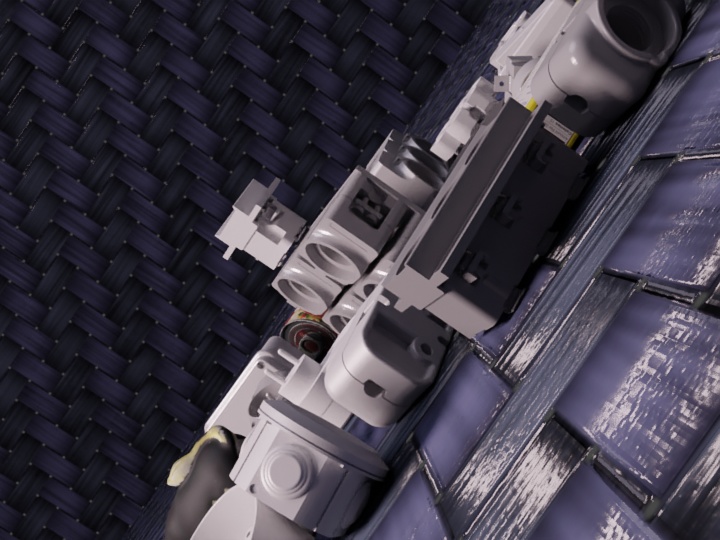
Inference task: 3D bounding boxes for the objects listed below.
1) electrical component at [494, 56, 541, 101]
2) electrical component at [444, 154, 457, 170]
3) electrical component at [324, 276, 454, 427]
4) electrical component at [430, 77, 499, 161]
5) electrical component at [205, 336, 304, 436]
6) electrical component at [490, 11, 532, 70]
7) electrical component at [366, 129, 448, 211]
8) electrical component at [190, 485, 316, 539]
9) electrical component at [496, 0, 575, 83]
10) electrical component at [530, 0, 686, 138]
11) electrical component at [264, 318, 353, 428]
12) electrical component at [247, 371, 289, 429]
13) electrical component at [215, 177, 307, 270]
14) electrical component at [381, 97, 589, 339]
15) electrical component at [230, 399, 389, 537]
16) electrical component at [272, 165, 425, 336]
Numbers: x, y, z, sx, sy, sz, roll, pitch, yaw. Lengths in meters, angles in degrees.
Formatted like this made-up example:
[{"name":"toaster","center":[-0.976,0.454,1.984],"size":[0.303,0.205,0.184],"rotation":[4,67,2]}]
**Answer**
[{"name":"electrical component","center":[0.136,-0.139,0.814],"size":[0.055,0.066,0.048],"rotation":[-96,5,-70]},{"name":"electrical component","center":[0.103,-0.110,1.026],"size":[0.040,0.040,0.046],"rotation":[-53,0,21]},{"name":"electrical component","center":[0.019,0.050,0.682],"size":[0.059,0.054,0.095],"rotation":[-52,6,38]},{"name":"electrical component","center":[0.108,-0.122,0.951],"size":[0.078,0.057,0.058],"rotation":[-56,5,-12]},{"name":"electrical component","center":[-0.089,0.131,1.036],"size":[0.113,0.078,0.057],"rotation":[-53,2,20]},{"name":"electrical component","center":[0.155,-0.191,0.959],"size":[0.058,0.057,0.078],"rotation":[-54,5,18]},{"name":"electrical component","center":[0.049,-0.077,1.020],"size":[0.061,0.089,0.150],"rotation":[-54,5,19]},{"name":"electrical component","center":[-0.071,0.179,0.622],"size":[0.099,0.064,0.099],"rotation":[-55,5,7]},{"name":"electrical component","center":[0.157,-0.185,0.871],"size":[0.096,0.061,0.061],"rotation":[-54,5,19]},{"name":"electrical component","center":[0.150,-0.134,0.638],"size":[0.095,0.054,0.059],"rotation":[-58,6,-28]},{"name":"electrical component","center":[-0.039,0.091,0.844],"size":[0.138,0.074,0.052],"rotation":[-55,5,0]},{"name":"electrical component","center":[-0.055,0.119,0.948],"size":[0.079,0.044,0.077],"rotation":[-32,28,13]},{"name":"electrical component","center":[-0.085,-0.038,0.950],"size":[0.081,0.064,0.042],"rotation":[-51,8,46]},{"name":"electrical component","center":[0.074,-0.027,0.607],"size":[0.121,0.063,0.079],"rotation":[-57,5,-22]},{"name":"electrical component","center":[-0.029,0.109,0.600],"size":[0.051,0.080,0.080],"rotation":[-61,5,-4]},{"name":"electrical component","center":[0.000,0.000,0.891],"size":[0.060,0.105,0.186],"rotation":[-58,5,-24]}]
